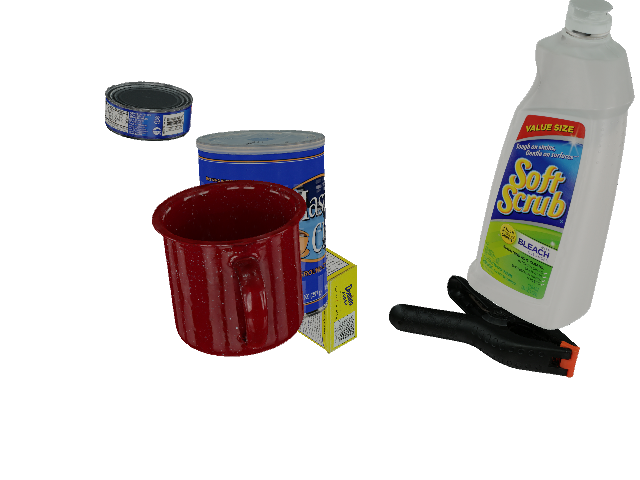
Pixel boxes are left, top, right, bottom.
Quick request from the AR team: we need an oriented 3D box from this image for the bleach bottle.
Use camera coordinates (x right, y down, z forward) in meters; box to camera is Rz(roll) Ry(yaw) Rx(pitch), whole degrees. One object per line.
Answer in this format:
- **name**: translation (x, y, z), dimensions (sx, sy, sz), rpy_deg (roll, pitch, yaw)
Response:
- **bleach bottle**: translation (0.174, -0.059, 0.797), dimensions (0.067, 0.251, 0.103), rpy_deg (-25, 42, -34)

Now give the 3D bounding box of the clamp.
- **clamp**: translation (0.162, 0.078, 0.995), dimensions (0.172, 0.039, 0.120), rpy_deg (20, 32, 23)

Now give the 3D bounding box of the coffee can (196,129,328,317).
- **coffee can**: translation (-0.046, -0.014, 0.863), dimensions (0.103, 0.140, 0.103), rpy_deg (-1, 12, 0)

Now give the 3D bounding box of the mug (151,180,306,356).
- **mug**: translation (-0.049, 0.023, 0.647), dimensions (0.093, 0.081, 0.117), rpy_deg (-11, 27, -14)

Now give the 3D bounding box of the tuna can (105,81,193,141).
- **tuna can**: translation (-0.170, -0.128, 1.056), dimensions (0.086, 0.034, 0.086), rpy_deg (6, 25, -3)

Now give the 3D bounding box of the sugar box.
- **sugar box**: translation (-0.037, 0.032, 1.086), dimensions (0.048, 0.093, 0.176), rpy_deg (-26, 42, -32)
